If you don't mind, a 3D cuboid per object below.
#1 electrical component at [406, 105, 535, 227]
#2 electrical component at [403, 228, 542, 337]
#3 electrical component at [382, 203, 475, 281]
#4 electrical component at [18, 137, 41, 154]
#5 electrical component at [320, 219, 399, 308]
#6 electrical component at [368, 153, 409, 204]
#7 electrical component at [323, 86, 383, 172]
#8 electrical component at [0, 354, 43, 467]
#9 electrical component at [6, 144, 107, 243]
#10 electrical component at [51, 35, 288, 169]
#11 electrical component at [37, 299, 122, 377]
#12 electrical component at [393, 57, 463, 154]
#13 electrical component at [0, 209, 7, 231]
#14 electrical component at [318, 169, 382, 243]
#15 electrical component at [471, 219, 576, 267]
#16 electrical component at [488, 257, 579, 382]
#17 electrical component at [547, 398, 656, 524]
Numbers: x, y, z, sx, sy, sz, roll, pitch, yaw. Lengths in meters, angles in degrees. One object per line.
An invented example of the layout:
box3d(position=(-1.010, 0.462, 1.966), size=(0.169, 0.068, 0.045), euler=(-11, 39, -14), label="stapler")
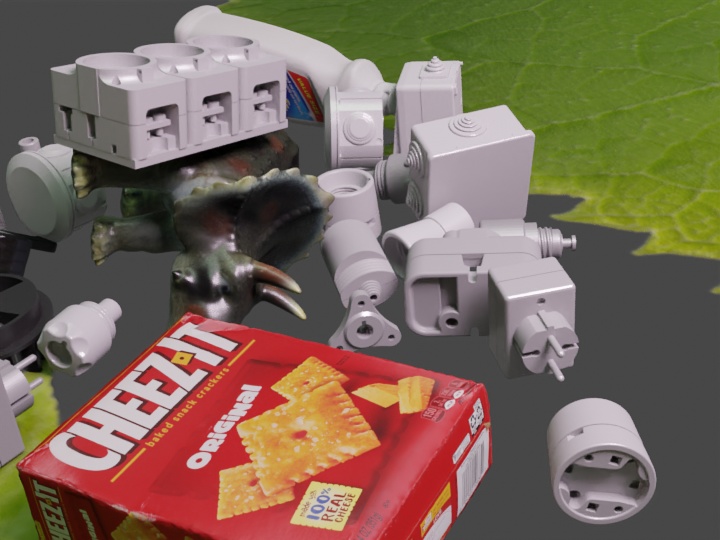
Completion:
box3d(position=(0.086, -0.078, 0.858), size=(0.100, 0.099, 0.048), euler=(-14, 45, -13), label="electrical component")
box3d(position=(0.081, 0.008, 0.759), size=(0.095, 0.053, 0.059), euler=(-1, 32, 7), label="electrical component")
box3d(position=(0.055, -0.023, 0.818), size=(0.065, 0.044, 0.044), euler=(-31, 39, -26), label="electrical component")
box3d(position=(-0.291, -0.088, 0.969), size=(0.043, 0.062, 0.043), euler=(-4, 32, 3), label="electrical component")
box3d(position=(0.000, 0.000, 0.796), size=(0.043, 0.043, 0.081), euler=(-12, 32, -9), label="electrical component")
box3d(position=(0.030, -0.077, 0.917), size=(0.062, 0.048, 0.048), euler=(-3, 31, 20), label="electrical component")
box3d(position=(-0.007, -0.125, 0.967), size=(0.051, 0.080, 0.080), euler=(-1, 31, -3), label="electrical component")
box3d(position=(-0.234, 0.082, 0.682), size=(0.047, 0.065, 0.077), euler=(18, 39, 34), label="electrical component")
box3d(position=(-0.258, -0.067, 0.915), size=(0.080, 0.080, 0.051), euler=(18, 33, 33), label="electrical component")
box3d(position=(-0.134, -0.127, 0.777), size=(0.089, 0.061, 0.150), euler=(19, 28, 35), label="electrical component")
box3d(position=(-0.193, 0.043, 0.759), size=(0.043, 0.043, 0.062), euler=(9, 33, 23), label="electrical component")
box3d(position=(0.061, -0.147, 0.973), size=(0.061, 0.096, 0.061), euler=(1, 32, 11), label="electrical component")
box3d(position=(-0.349, -0.068, 0.913), size=(0.062, 0.096, 0.061), euler=(-25, 36, -27), label="electrical component")
box3d(position=(-0.012, -0.051, 0.877), size=(0.055, 0.047, 0.055), euler=(-4, 32, 3), label="electrical component")
box3d(position=(0.122, -0.019, 0.809), size=(0.078, 0.040, 0.040), euler=(-2, 32, 6), label="electrical component")
box3d(position=(0.116, 0.041, 0.690), size=(0.047, 0.065, 0.076), euler=(-10, 32, -7), label="electrical component")
box3d(position=(0.132, 0.104, 0.597), size=(0.055, 0.055, 0.047), euler=(-4, 28, 4), label="electrical component")
